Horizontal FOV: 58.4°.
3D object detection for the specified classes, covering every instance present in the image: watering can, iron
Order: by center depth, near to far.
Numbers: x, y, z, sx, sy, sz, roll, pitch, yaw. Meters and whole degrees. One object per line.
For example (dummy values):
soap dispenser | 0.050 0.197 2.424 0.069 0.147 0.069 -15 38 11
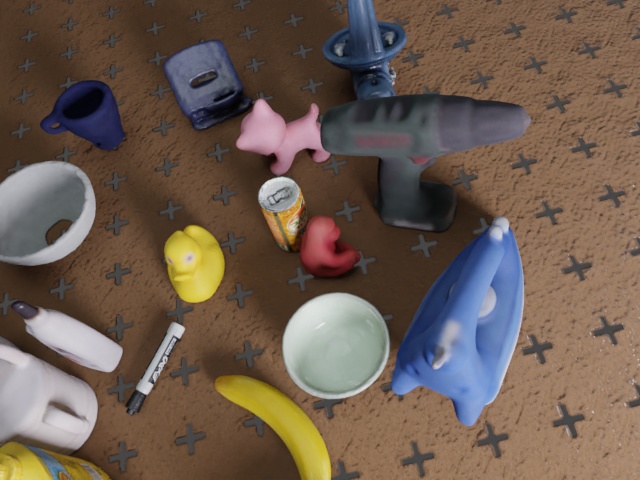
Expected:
watering can | -0.345 0.175 0.628 0.172 0.194 0.101 -6 60 7
iron | 0.169 0.058 0.629 0.118 0.142 0.258 20 66 21

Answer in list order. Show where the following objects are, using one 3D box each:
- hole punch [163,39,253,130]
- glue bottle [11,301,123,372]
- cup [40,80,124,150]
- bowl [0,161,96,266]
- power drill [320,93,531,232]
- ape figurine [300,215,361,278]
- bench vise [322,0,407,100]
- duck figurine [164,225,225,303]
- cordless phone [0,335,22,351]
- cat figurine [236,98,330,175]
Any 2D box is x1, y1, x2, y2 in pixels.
hole punch | -0.176 -0.244 0.896 0.108 0.091 0.101 -26 59 -4
glue bottle | -0.304 0.108 0.671 0.078 0.173 0.037 9 63 16
cup | -0.359 -0.179 0.891 0.118 0.095 0.091 -29 59 -6
bowl | -0.391 -0.028 0.822 0.167 0.075 0.167 -5 60 8
power drill | 0.120 -0.096 0.687 0.229 0.209 0.075 8 63 15
ape figurine | 0.007 0.003 0.720 0.076 0.092 0.077 -21 59 -2
bench vise | 0.075 -0.262 0.784 0.121 0.220 0.207 -27 59 -5
duck figurine | -0.172 0.019 0.748 0.077 0.086 0.104 -8 60 7
cordless phone | -0.445 0.159 0.662 0.094 0.185 0.148 23 67 22
cat figurine | -0.055 -0.153 0.806 0.128 0.118 0.067 -21 59 -1
